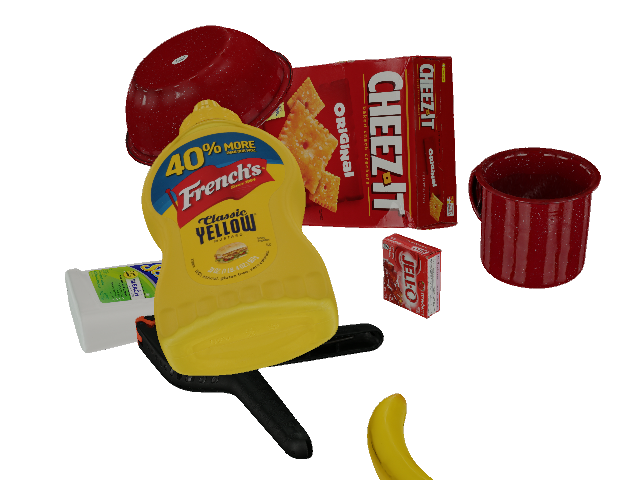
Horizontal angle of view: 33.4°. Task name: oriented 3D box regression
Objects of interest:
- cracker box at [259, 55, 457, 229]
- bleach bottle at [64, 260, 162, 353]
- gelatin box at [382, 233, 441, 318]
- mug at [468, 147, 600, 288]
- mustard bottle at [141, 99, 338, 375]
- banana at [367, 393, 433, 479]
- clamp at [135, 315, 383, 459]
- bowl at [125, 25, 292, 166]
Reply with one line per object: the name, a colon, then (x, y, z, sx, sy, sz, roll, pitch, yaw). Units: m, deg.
cracker box: (0.030, -0.096, 1.071, 0.214, 0.164, 0.071, 3, 9, 44)
bleach bottle: (-0.152, 0.056, 1.200, 0.250, 0.068, 0.103, -12, 36, -17)
gelatin box: (0.113, 0.043, 1.325, 0.030, 0.089, 0.073, -26, 35, -38)
mug: (0.158, -0.021, 0.835, 0.093, 0.081, 0.117, -24, 36, -31)
mustard bottle: (-0.054, -0.015, 0.623, 0.096, 0.191, 0.058, -15, -42, 0)
banana: (0.081, 0.211, 1.054, 0.069, 0.037, 0.198, 9, 22, -21)
clamp: (-0.059, 0.097, 0.908, 0.210, 0.036, 0.164, 18, 36, 25)
bowl: (-0.107, -0.135, 0.912, 0.162, 0.055, 0.162, -18, 38, 14)
